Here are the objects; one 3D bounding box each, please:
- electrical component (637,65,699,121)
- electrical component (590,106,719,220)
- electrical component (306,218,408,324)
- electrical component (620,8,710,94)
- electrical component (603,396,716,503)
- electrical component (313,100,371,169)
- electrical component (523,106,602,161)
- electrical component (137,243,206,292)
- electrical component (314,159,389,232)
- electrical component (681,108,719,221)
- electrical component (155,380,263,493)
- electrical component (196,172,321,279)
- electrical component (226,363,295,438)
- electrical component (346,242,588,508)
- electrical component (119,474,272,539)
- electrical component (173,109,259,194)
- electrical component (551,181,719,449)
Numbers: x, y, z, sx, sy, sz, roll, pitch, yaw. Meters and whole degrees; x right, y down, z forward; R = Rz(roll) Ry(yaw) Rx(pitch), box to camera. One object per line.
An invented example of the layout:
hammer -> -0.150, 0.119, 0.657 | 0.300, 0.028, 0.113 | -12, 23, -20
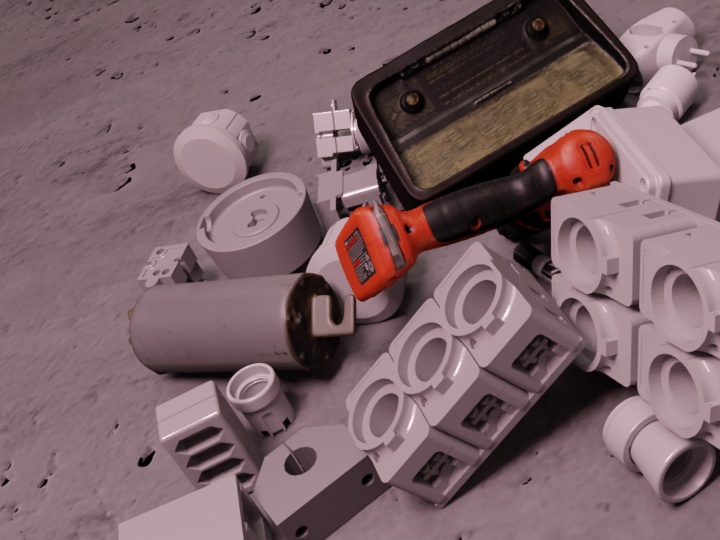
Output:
electrical component -> 0.257, -0.141, 0.918 | 0.040, 0.040, 0.078 | 15, 53, 43
electrical component -> 0.205, -0.047, 0.771 | 0.056, 0.108, 0.108 | -6, 36, -9
electrical component -> 0.000, 0.000, 0.873 | 0.080, 0.080, 0.051 | -9, 35, 23
electrical component -> 0.277, -0.195, 0.969 | 0.077, 0.043, 0.079 | -41, 38, -19
electrical component -> 0.182, 0.108, 0.657 | 0.045, 0.045, 0.055 | -34, 36, -9
electrical component -> -0.013, -0.137, 1.069 | 0.055, 0.066, 0.048 | -5, 6, 15
electrical component -> 0.195, -0.084, 0.880 | 0.100, 0.048, 0.100 | -35, 37, -11
electrical component -> -0.167, 0.012, 0.980 | 0.048, 0.055, 0.066 | -7, 41, 25
electrical component -> -0.006, -0.066, 0.989 | 0.064, 0.042, 0.081 | -14, 38, 10
electrical component -> 0.309, -0.084, 0.798 | 0.150, 0.061, 0.089 | -24, 36, 4
electrical component -> -0.112, 0.117, 0.794 | 0.047, 0.083, 0.075 | -26, 36, 1
electrical component -> -0.087, -0.032, 0.981 | 0.108, 0.060, 0.108 | -17, 37, 13
electrical component -> -0.075, 0.101, 0.823 | 0.040, 0.046, 0.040 | -17, 37, 13
electrical component -> 0.063, 0.067, 0.712 | 0.150, 0.062, 0.089 | -52, 33, 15
electrical component -> -0.098, 0.218, 0.681 | 0.089, 0.061, 0.150 | -24, 36, 4
electrical component -> -0.148, -0.124, 1.116 | 0.080, 0.080, 0.051 | -6, 36, 26
electrical component -> 0.186, 0.023, 0.656 | 0.060, 0.105, 0.186 | -12, 23, -20
